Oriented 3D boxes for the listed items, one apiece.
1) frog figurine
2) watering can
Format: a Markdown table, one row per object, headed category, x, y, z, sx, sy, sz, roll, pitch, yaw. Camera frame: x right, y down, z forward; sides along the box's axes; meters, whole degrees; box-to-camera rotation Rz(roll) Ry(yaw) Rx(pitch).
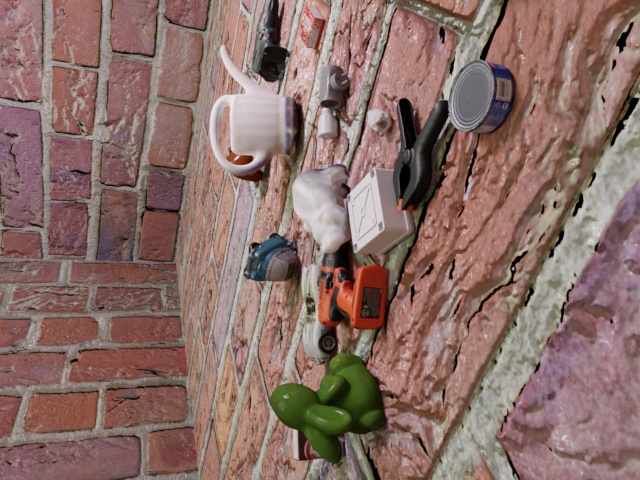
| category | x | y | z | sx | sy | sz | roll | pitch | yaw |
| --- | --- | --- | --- | --- | --- | --- | --- | --- | --- |
| frog figurine | 0.003 | -0.046 | 0.919 | 0.134 | 0.122 | 0.163 | 118 | 165 | -59 |
| watering can | -0.162 | -0.330 | 1.293 | 0.103 | 0.224 | 0.351 | 112 | 158 | -78 |
